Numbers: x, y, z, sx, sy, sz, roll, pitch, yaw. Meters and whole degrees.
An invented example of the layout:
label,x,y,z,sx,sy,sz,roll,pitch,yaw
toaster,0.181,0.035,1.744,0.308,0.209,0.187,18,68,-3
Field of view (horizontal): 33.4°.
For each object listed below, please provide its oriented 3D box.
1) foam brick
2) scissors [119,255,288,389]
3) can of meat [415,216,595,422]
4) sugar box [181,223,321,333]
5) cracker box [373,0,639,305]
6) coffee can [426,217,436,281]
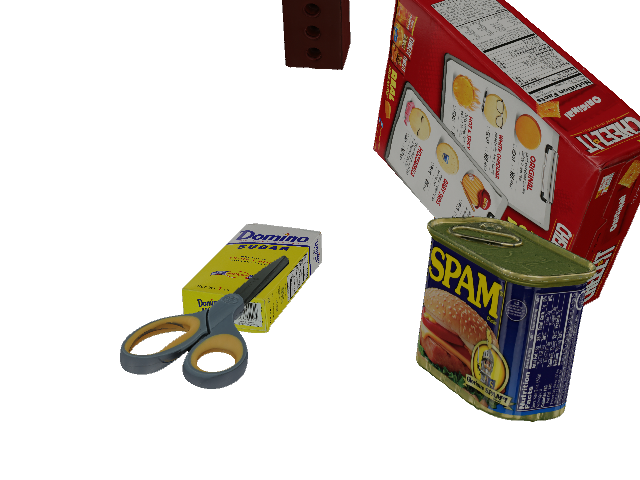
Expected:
label,x,y,z,sx,sy,sz,roll,pitch,yaw
foam brick,-0.003,-0.194,0.924,0.053,0.078,0.051,4,44,8
scissors,-0.058,0.059,0.790,0.096,0.016,0.201,24,32,34
can of meat,0.097,0.041,0.585,0.057,0.084,0.102,-3,19,-26
sugar box,-0.069,0.036,1.138,0.093,0.048,0.176,7,28,17
cracker box,0.131,-0.070,0.769,0.072,0.164,0.214,-24,55,-24
coffee can,0.148,0.035,0.977,0.103,0.140,0.103,3,21,-2
